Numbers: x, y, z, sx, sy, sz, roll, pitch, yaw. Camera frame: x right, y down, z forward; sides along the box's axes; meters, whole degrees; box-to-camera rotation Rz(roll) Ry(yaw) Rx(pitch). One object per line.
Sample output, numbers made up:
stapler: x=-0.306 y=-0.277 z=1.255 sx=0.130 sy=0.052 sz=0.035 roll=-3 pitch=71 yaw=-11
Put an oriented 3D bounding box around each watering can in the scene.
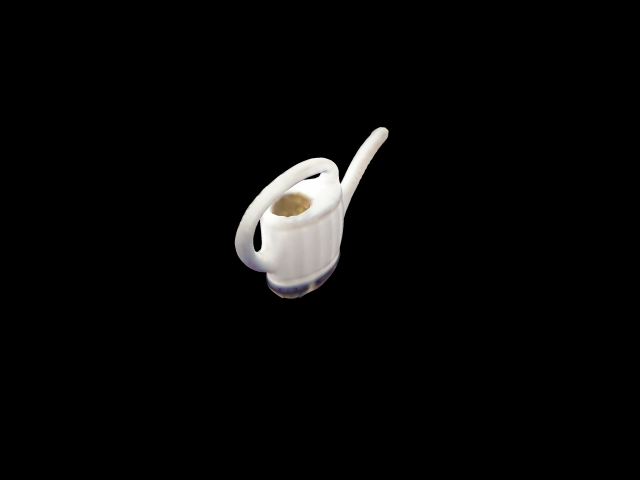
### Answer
watering can: x=0.003 y=-0.043 z=0.850 sx=0.105 sy=0.219 sz=0.353 roll=30 pitch=48 yaw=32
